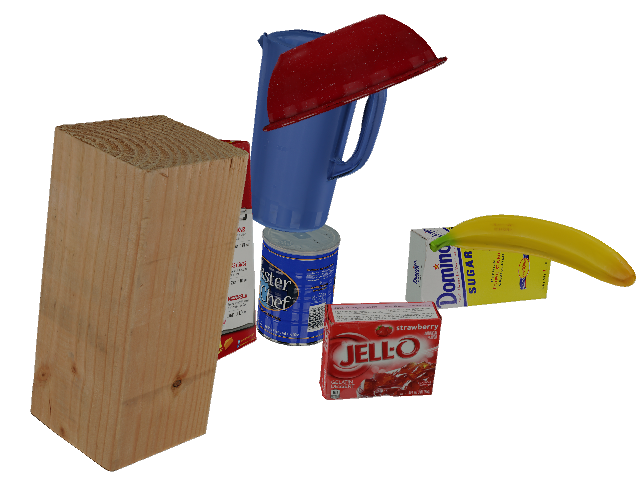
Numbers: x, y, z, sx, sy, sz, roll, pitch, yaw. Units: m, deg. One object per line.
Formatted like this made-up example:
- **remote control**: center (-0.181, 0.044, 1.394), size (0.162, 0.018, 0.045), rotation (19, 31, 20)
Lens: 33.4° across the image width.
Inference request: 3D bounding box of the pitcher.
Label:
- **pitcher**: center (-0.016, -0.134, 1.339), size (0.144, 0.243, 0.149), rotation (4, 23, -16)

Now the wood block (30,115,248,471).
- **wood block**: center (-0.121, 0.032, 0.700), size (0.090, 0.206, 0.090), rotation (26, 25, 35)

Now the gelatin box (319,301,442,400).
- **gelatin box**: center (0.046, 0.086, 0.830), size (0.089, 0.073, 0.030), rotation (-1, 30, -8)

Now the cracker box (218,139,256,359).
- **cracker box**: center (-0.137, 0.017, 1.048), size (0.072, 0.214, 0.163), rotation (6, 15, 30)

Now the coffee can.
- **coffee can**: center (-0.031, 0.055, 1.424), size (0.103, 0.140, 0.103), rotation (4, 24, -2)

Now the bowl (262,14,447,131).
- **bowl**: center (0.018, -0.143, 0.873), size (0.162, 0.055, 0.162), rotation (-21, 8, 3)

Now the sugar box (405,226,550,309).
- **sugar box**: center (0.192, 0.029, 1.280), size (0.176, 0.093, 0.048), rotation (-6, 20, -23)

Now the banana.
- **banana**: center (0.210, 0.007, 1.039), size (0.198, 0.037, 0.069), rotation (9, 47, 23)
